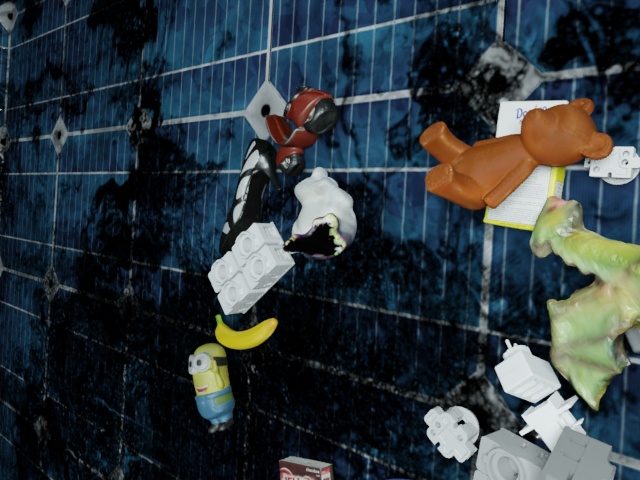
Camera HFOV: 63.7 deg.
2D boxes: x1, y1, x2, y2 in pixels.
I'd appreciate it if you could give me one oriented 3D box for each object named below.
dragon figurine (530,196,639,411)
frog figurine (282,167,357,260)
[{"bbox_3d":[0.371,0.111,0.563,0.238,0.122,0.417,-47,56,47],"label":"dragon figurine"},{"bbox_3d":[0.003,-0.047,0.938,0.135,0.122,0.163,-52,22,36],"label":"frog figurine"}]
